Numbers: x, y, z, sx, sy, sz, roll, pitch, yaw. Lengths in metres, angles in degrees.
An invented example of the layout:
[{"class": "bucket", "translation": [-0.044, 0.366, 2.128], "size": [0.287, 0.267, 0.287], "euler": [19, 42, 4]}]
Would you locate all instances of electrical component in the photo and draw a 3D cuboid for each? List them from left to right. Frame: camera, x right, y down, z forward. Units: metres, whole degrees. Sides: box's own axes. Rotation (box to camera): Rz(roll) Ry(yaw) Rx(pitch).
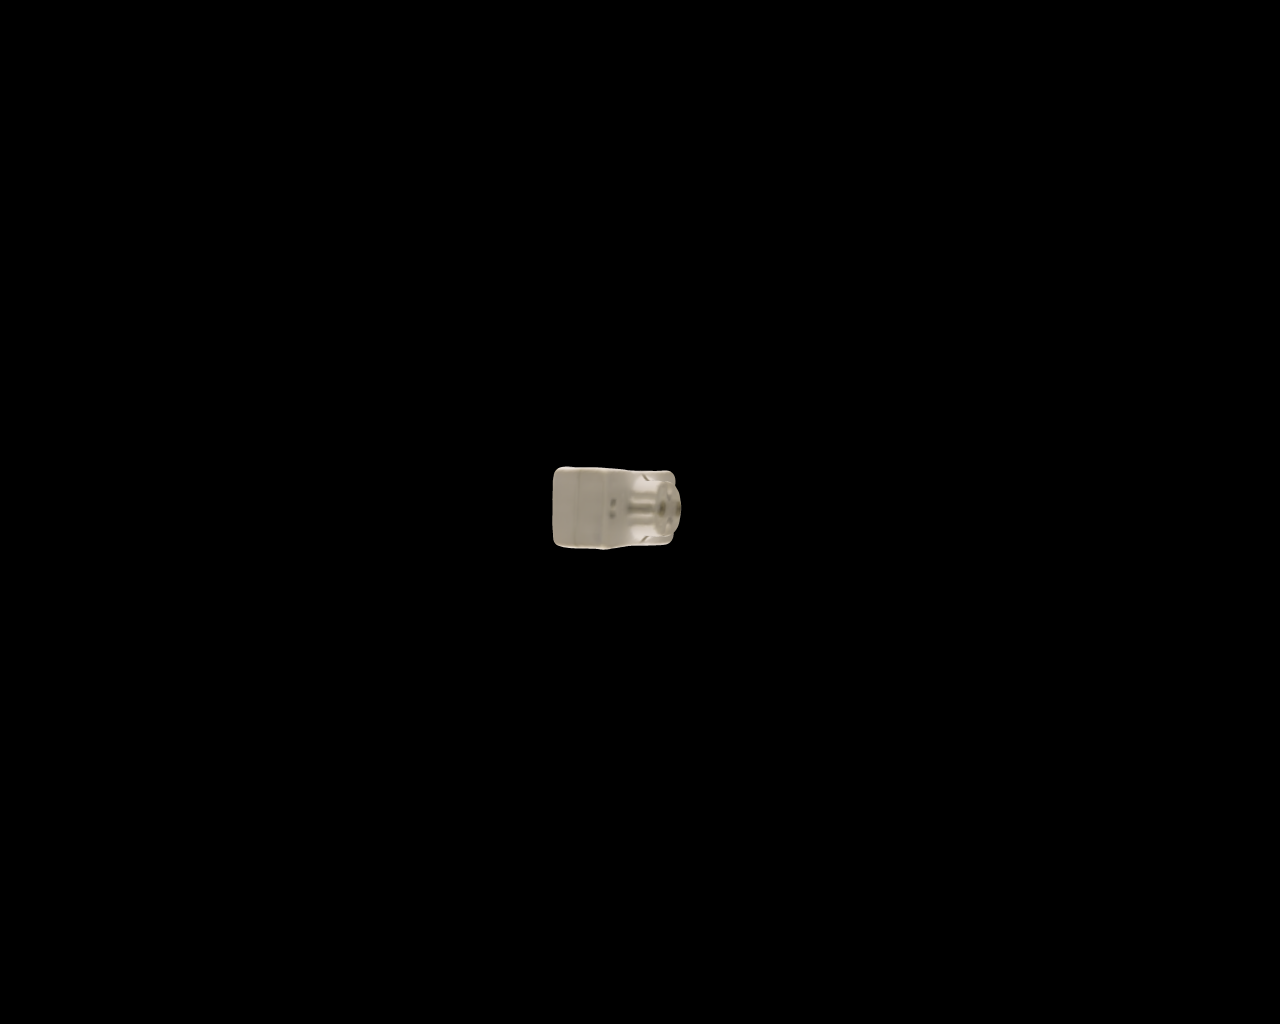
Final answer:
[{"class": "electrical component", "translation": [0.001, -0.003, 0.650], "size": [0.076, 0.047, 0.083], "euler": [0, 0, 32]}]
